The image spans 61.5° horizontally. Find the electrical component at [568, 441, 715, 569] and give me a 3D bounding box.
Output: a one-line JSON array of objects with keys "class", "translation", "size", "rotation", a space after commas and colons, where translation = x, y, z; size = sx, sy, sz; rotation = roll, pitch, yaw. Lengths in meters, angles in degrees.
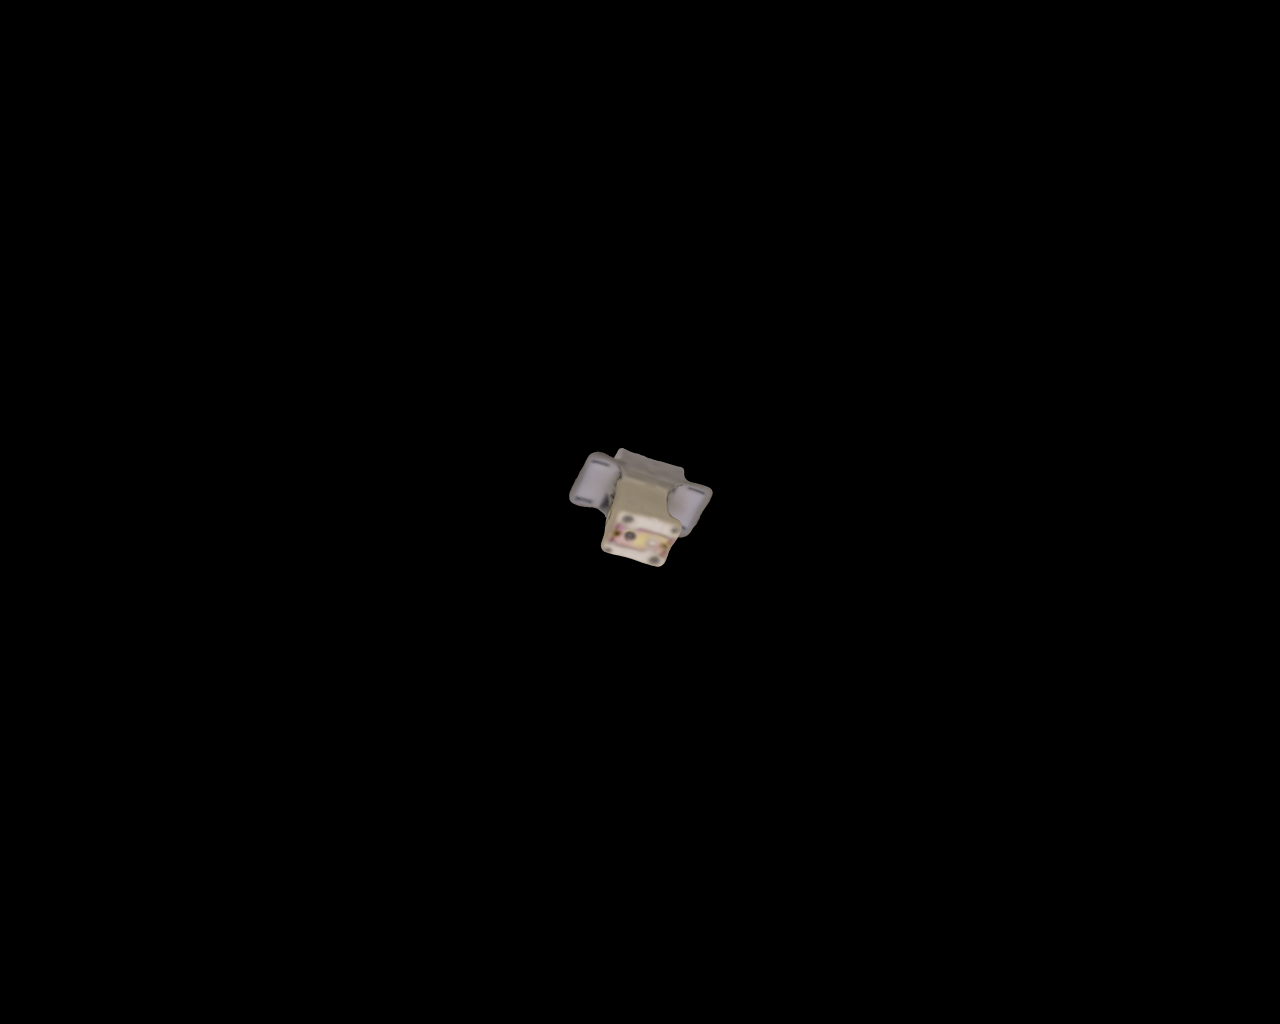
[{"class": "electrical component", "translation": [0.001, -0.003, 0.650], "size": [0.081, 0.042, 0.064], "rotation": [17, 39, -14]}]
